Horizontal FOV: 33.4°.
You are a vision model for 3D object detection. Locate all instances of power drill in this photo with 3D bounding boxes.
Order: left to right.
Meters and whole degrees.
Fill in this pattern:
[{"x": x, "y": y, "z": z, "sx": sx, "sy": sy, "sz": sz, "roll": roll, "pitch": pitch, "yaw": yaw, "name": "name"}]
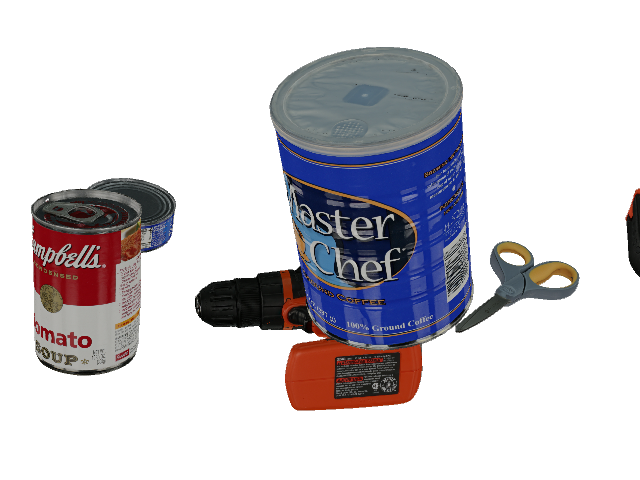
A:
[{"x": -0.005, "y": 0.071, "z": 0.869, "sx": 0.184, "sy": 0.057, "sz": 0.188, "roll": -5, "pitch": 21, "yaw": -9, "name": "power drill"}]

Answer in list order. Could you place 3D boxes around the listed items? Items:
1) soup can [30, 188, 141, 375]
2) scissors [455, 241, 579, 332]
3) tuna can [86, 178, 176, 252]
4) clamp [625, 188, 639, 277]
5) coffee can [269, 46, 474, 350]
[{"x": -0.150, "y": 0.026, "z": 0.682, "sx": 0.068, "sy": 0.102, "sz": 0.068, "roll": 5, "pitch": 23, "yaw": -2, "name": "soup can"}, {"x": 0.164, "y": 0.039, "z": 0.996, "sx": 0.201, "sy": 0.016, "sz": 0.096, "roll": -11, "pitch": 38, "yaw": -40, "name": "scissors"}, {"x": -0.179, "y": -0.023, "z": 0.995, "sx": 0.086, "sy": 0.034, "sz": 0.086, "roll": 8, "pitch": 30, "yaw": -5, "name": "tuna can"}, {"x": 0.267, "y": 0.028, "z": 0.695, "sx": 0.120, "sy": 0.039, "sz": 0.171, "roll": -3, "pitch": 45, "yaw": -20, "name": "clamp"}, {"x": 0.033, "y": -0.023, "z": 0.605, "sx": 0.103, "sy": 0.140, "sz": 0.103, "roll": -6, "pitch": 37, "yaw": 5, "name": "coffee can"}]
